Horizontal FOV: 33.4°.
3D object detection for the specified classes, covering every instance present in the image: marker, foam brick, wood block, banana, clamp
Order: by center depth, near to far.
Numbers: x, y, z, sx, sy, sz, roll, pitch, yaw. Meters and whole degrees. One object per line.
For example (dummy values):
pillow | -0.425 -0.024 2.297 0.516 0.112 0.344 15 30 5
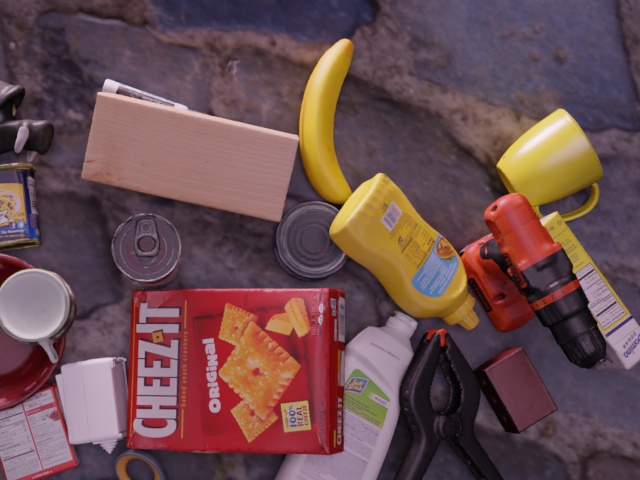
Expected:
wood block | -0.132 -0.087 1.112 0.206 0.090 0.091 12 97 -4
clamp | 0.136 0.199 1.116 0.164 0.036 0.210 5 84 -27
foam brick | 0.208 0.160 1.142 0.051 0.053 0.078 -29 86 -9
marker | -0.176 -0.147 1.159 0.121 0.020 0.020 18 81 -4
banana | 0.010 -0.124 1.169 0.069 0.037 0.198 -2 84 -24

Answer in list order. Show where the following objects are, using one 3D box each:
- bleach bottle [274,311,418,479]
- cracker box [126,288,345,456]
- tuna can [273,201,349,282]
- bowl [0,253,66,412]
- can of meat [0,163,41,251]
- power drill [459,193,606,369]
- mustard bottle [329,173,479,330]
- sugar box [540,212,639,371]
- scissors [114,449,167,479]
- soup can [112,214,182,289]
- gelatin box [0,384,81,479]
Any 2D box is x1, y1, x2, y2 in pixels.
bleach bottle | 0.039 0.194 1.117 0.102 0.068 0.250 31 78 -5
cracker box | -0.084 0.131 1.074 0.214 0.072 0.164 -1 82 14
tuna can | -0.008 0.001 1.150 0.086 0.034 0.086 1 83 -6
bowl | -0.338 0.095 1.092 0.162 0.055 0.162 1 83 -6
can of meat | -0.343 -0.031 1.108 0.102 0.057 0.084 -7 86 -6
power drill | 0.213 0.050 1.089 0.057 0.188 0.184 -27 85 -10
mustard bottle | 0.101 0.026 1.133 0.191 0.058 0.096 45 49 -12
sugar box | 0.276 0.057 1.143 0.048 0.093 0.176 -37 89 -9
scissors | -0.141 0.278 1.098 0.201 0.016 0.096 19 104 -3
soup can | -0.175 0.014 1.096 0.068 0.102 0.068 1 83 -6
gelatin box | -0.295 0.201 1.097 0.073 0.030 0.089 -18 85 -6
